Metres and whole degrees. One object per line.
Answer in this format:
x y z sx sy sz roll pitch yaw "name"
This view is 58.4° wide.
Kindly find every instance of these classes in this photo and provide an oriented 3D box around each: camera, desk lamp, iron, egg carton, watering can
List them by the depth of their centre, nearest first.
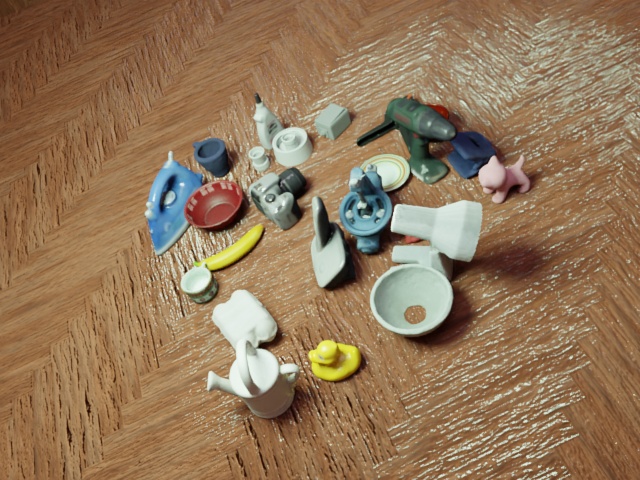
-0.129 0.264 1.097 0.173 0.194 0.100 -30 51 -7 "watering can"
0.231 0.006 1.176 0.202 0.214 0.118 1 54 18 "desk lamp"
-0.164 0.180 1.255 0.107 0.069 0.150 -39 52 -14 "egg carton"
-0.095 -0.122 1.448 0.137 0.101 0.142 -39 52 -14 "camera"
-0.402 -0.102 1.499 0.118 0.142 0.258 2 54 18 "iron"

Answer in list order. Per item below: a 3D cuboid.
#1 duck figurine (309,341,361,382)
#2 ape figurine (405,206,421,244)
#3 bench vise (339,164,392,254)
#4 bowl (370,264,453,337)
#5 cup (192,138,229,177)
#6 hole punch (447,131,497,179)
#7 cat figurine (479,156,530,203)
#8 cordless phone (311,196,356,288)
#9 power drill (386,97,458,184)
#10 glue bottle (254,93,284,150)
0.027 0.232 1.146 0.104 0.086 0.077 -13 51 7 "duck figurine"
0.221 -0.041 1.295 0.077 0.092 0.076 24 63 31 "ape figurine"
0.092 -0.104 1.299 0.121 0.220 0.207 -16 50 5 "bench vise"
0.191 0.135 1.178 0.167 0.075 0.167 -8 51 11 "bowl"
-0.301 -0.226 1.594 0.117 0.095 0.092 26 64 32 "cup"
0.366 -0.222 1.391 0.101 0.091 0.108 -26 50 -3 "hole punch"
0.413 -0.147 1.302 0.128 0.118 0.067 -26 50 -4 "cat figurine"
0.012 0.005 1.262 0.094 0.185 0.147 -19 50 3 "cordless phone"
0.249 -0.238 1.362 0.076 0.209 0.228 -35 51 -11 "power drill"
-0.150 -0.335 1.582 0.037 0.173 0.078 23 63 30 "glue bottle"
